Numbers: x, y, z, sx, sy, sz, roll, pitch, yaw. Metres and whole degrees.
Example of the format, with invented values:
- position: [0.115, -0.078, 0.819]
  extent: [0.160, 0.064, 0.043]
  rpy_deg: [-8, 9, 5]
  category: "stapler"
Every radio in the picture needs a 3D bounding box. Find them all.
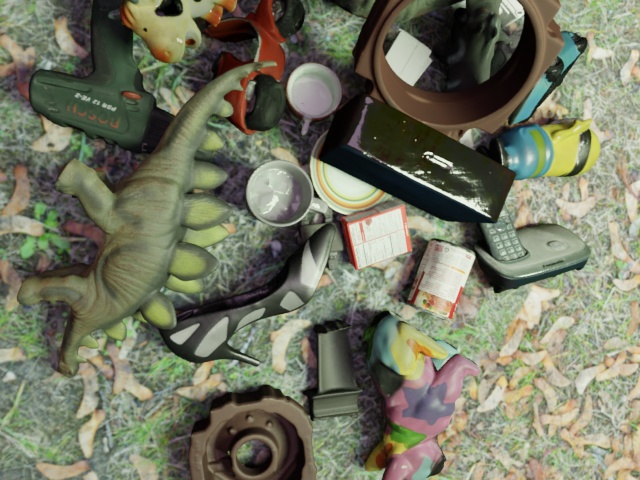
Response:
- position: [0.118, -0.096, 0.695]
  extent: [0.229, 0.131, 0.073]
  rpy_deg: [25, 86, -15]
  category: "radio"

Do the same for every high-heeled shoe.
- position: [-0.094, 0.059, 0.695]
  extent: [0.145, 0.086, 0.248]
  rpy_deg: [29, 95, -16]
  category: "high-heeled shoe"

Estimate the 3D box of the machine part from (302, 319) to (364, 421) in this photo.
- position: [0.018, 0.181, 0.748]
  extent: [0.084, 0.039, 0.138]
  rpy_deg: [0, 92, -6]
  category: "machine part"

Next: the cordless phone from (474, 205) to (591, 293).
- position: [0.287, -0.025, 0.783]
  extent: [0.147, 0.088, 0.184]
  rpy_deg: [-15, 75, -10]
  category: "cordless phone"

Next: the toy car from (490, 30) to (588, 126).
- position: [0.296, -0.248, 0.763]
  extent: [0.103, 0.109, 0.161]
  rpy_deg: [39, 65, 12]
  category: "toy car"

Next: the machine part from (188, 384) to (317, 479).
- position: [-0.089, 0.284, 0.719]
  extent: [0.179, 0.056, 0.179]
  rpy_deg: [0, 92, -10]
  category: "machine part"

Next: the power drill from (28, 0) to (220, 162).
- position: [-0.231, -0.215, 0.680]
  extent: [0.232, 0.086, 0.207]
  rpy_deg: [8, 96, -11]
  category: "power drill"

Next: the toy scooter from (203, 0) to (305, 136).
- position: [-0.100, -0.231, 0.689]
  extent: [0.135, 0.075, 0.183]
  rpy_deg: [17, 94, 22]
  category: "toy scooter"

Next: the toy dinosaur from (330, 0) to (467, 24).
- position: [0.059, -0.347, 0.675]
  extent: [0.405, 0.192, 0.131]
  rpy_deg: [29, 61, -10]
  category: "toy dinosaur"

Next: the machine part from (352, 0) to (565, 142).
- position: [0.154, -0.225, 0.621]
  extent: [0.201, 0.201, 0.087]
  rpy_deg: [20, 44, -14]
  category: "machine part"

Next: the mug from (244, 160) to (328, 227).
- position: [-0.048, -0.057, 0.696]
  extent: [0.109, 0.107, 0.080]
  rpy_deg: [8, 90, -15]
  category: "mug"

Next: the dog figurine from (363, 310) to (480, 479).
- position: [0.108, 0.228, 0.730]
  extent: [0.191, 0.108, 0.219]
  rpy_deg: [30, 88, -16]
  category: "dog figurine"

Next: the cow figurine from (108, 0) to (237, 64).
- position: [-0.163, -0.297, 0.612]
  extent: [0.127, 0.086, 0.194]
  rpy_deg: [10, 83, -31]
  category: "cow figurine"

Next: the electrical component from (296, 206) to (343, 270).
- position: [-0.002, -0.002, 0.748]
  extent: [0.063, 0.021, 0.094]
  rpy_deg: [-8, 93, -10]
  category: "electrical component"

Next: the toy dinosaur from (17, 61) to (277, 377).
- position: [-0.210, -0.020, 0.644]
  extent: [0.198, 0.105, 0.471]
  rpy_deg: [24, 103, -11]
  category: "toy dinosaur"

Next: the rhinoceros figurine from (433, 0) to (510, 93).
- position: [0.208, -0.264, 0.742]
  extent: [0.073, 0.112, 0.190]
  rpy_deg: [7, 97, -9]
  category: "rhinoceros figurine"

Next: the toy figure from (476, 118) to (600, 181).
- position: [0.319, -0.126, 0.780]
  extent: [0.180, 0.082, 0.089]
  rpy_deg: [-15, 113, -18]
  category: "toy figure"
